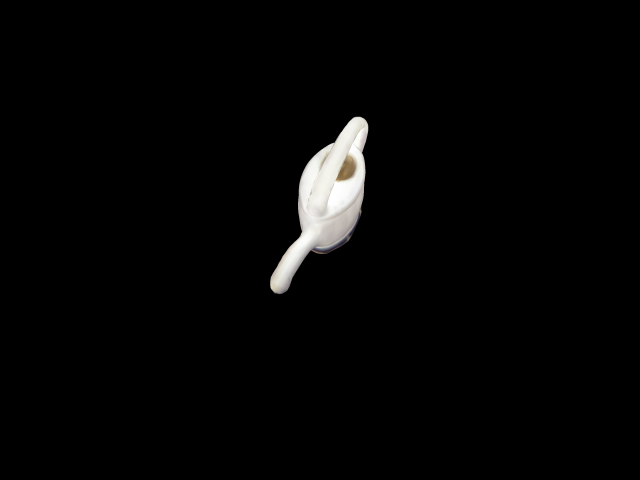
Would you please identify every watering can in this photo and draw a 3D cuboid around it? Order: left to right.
[{"bbox_3d":[0.003,-0.043,0.850,0.104,0.354,0.220,22,-24,10],"label":"watering can"}]
